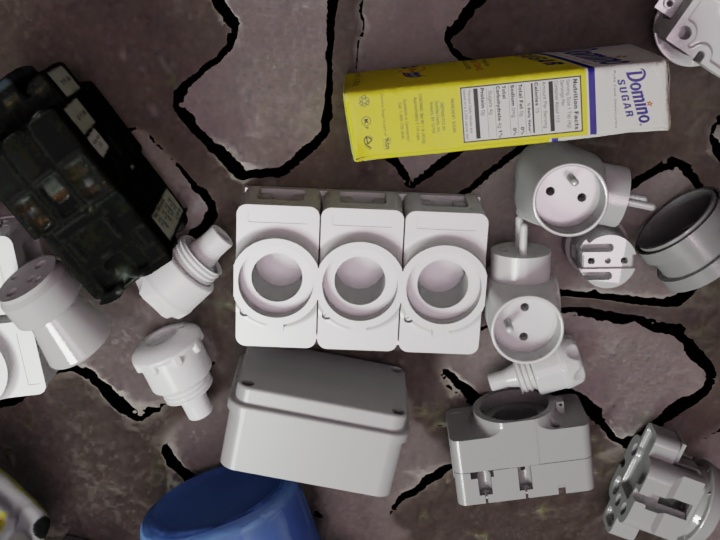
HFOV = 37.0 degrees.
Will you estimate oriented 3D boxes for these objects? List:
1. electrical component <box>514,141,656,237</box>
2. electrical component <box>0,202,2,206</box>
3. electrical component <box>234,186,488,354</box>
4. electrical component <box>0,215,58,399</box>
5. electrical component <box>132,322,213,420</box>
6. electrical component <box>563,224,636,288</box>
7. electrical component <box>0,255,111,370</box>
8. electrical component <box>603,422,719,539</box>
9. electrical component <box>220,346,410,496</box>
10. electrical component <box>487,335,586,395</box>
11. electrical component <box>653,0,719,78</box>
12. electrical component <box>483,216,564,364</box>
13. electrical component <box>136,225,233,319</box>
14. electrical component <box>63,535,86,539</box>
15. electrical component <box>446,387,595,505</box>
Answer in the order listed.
[{"bbox_3d":[0.137,-0.047,0.645,0.079,0.077,0.044,11,107,-3],"label":"electrical component"},{"bbox_3d":[-0.241,-0.051,0.644,0.079,0.077,0.044,-12,107,3],"label":"electrical component"},{"bbox_3d":[0.000,0.000,0.669,0.150,0.061,0.089,2,108,-1],"label":"electrical component"},{"bbox_3d":[-0.294,0.032,0.680,0.186,0.060,0.105,-7,108,2],"label":"electrical component"},{"bbox_3d":[-0.116,0.069,0.701,0.048,0.048,0.062,-20,113,6],"label":"electrical component"},{"bbox_3d":[0.151,-0.012,0.673,0.040,0.046,0.040,0,108,0],"label":"electrical component"},{"bbox_3d":[-0.182,0.025,0.640,0.045,0.045,0.055,-27,121,8],"label":"electrical component"},{"bbox_3d":[0.206,0.148,0.719,0.057,0.058,0.078,20,107,-3],"label":"electrical component"},{"bbox_3d":[-0.028,0.093,0.690,0.113,0.078,0.057,11,110,-3],"label":"electrical component"},{"bbox_3d":[0.114,0.065,0.704,0.061,0.035,0.035,-17,107,8],"label":"electrical component"},{"bbox_3d":[0.199,-0.141,0.627,0.066,0.055,0.048,31,105,-9],"label":"electrical component"},{"bbox_3d":[0.099,0.007,0.663,0.044,0.077,0.079,-1,107,1],"label":"electrical component"},{"bbox_3d":[-0.108,-0.002,0.678,0.062,0.043,0.043,-42,103,11],"label":"electrical component"},{"bbox_3d":[-0.221,0.230,0.750,0.076,0.047,0.083,17,107,-5],"label":"electrical component"},{"bbox_3d":[0.105,0.114,0.711,0.089,0.050,0.055,-8,108,3],"label":"electrical component"}]
